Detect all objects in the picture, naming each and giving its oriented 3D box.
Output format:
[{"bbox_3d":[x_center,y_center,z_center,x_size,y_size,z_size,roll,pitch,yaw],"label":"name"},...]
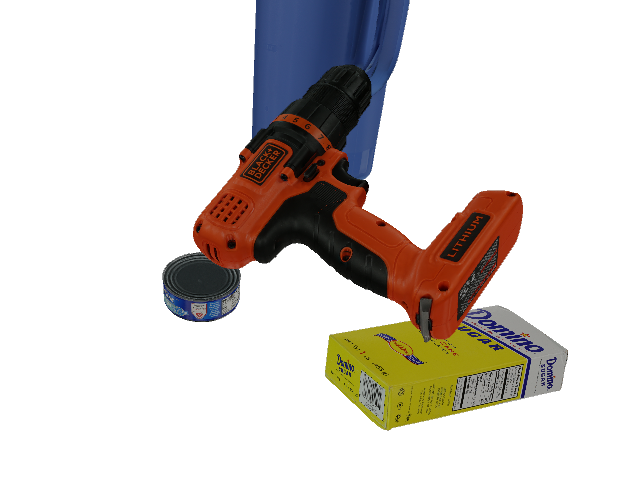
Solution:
[{"bbox_3d":[0.103,0.098,0.864,0.175,0.048,0.093,-10,27,-28],"label":"sugar box"},{"bbox_3d":[0.009,-0.171,0.904,0.145,0.243,0.149,9,16,11],"label":"pitcher"},{"bbox_3d":[0.035,-0.029,0.711,0.188,0.184,0.057,25,-27,24],"label":"power drill"},{"bbox_3d":[-0.131,0.051,1.177,0.086,0.034,0.086,2,36,-2],"label":"tuna can"}]
